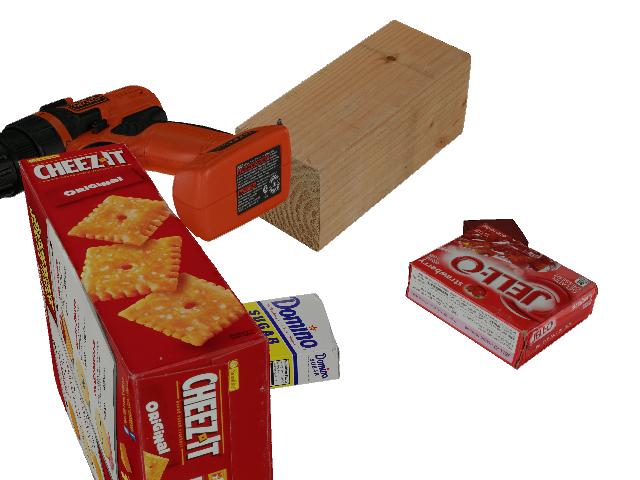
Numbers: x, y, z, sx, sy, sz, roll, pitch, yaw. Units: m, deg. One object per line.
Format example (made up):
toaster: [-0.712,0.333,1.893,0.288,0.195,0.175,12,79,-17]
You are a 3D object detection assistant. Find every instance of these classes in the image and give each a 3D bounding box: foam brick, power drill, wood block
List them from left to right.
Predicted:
power drill: [-0.129,-0.054,0.722,0.188,0.057,0.184,17,32,30]
wood block: [0.031,-0.095,0.914,0.091,0.090,0.205,31,52,28]
foam brick: [0.169,0.024,1.050,0.053,0.078,0.051,-4,28,-6]

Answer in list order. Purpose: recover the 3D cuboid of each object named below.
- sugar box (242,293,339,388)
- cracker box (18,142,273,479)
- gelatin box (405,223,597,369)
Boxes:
sugar box: [-0.077,0.101,1.011,0.176,0.048,0.093,-10,35,-8]
cracker box: [-0.094,0.066,0.569,0.072,0.164,0.214,-14,34,-21]
gelatin box: [0.108,0.030,0.640,0.073,0.030,0.089,-26,44,-37]
